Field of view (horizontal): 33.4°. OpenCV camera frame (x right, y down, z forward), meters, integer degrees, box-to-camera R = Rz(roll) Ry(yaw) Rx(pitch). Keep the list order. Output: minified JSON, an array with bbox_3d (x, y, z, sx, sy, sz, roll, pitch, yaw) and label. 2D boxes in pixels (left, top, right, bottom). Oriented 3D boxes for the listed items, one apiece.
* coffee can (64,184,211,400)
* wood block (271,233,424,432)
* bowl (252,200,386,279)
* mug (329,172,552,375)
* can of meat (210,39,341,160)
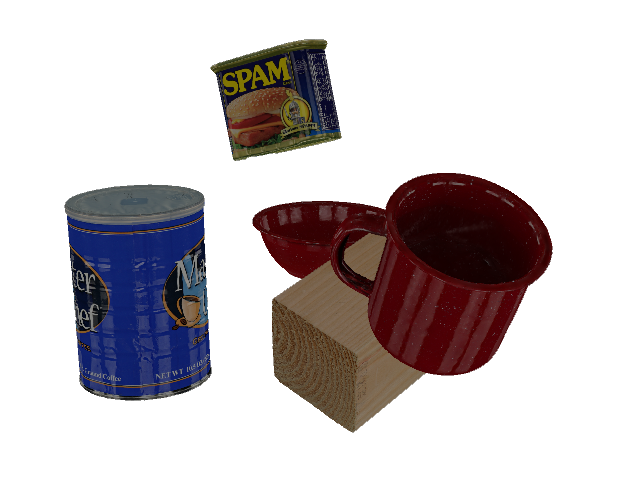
[{"bbox_3d":[-0.136,0.036,0.809,0.103,0.140,0.103,-1,15,0],"label":"coffee can"},{"bbox_3d":[0.064,0.051,0.875,0.091,0.090,0.205,30,48,32],"label":"wood block"},{"bbox_3d":[0.009,0.004,1.126,0.162,0.055,0.162,1,17,0],"label":"bowl"},{"bbox_3d":[0.062,0.019,0.604,0.117,0.082,0.093,14,43,0],"label":"mug"},{"bbox_3d":[-0.037,-0.118,0.911,0.102,0.084,0.057,-10,3,31],"label":"can of meat"}]
